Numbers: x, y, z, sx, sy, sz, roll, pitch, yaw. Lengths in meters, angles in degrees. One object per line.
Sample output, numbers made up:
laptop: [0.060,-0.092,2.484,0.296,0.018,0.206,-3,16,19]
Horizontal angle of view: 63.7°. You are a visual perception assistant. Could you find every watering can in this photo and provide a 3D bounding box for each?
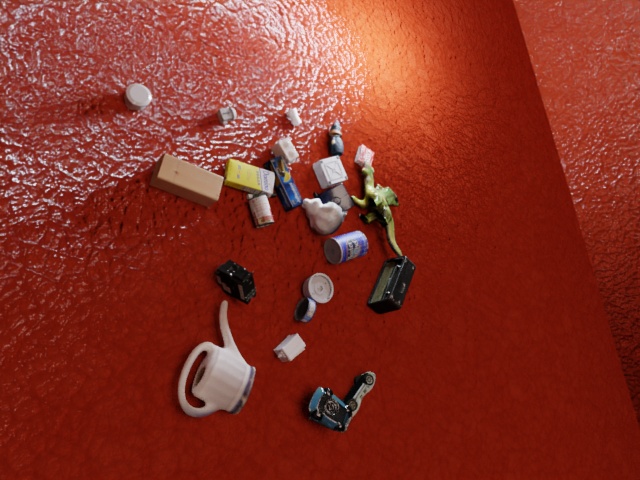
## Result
watering can: [-0.292,0.378,1.575,0.222,0.355,0.103,36,-33,-21]

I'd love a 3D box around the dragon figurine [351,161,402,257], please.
dragon figurine: [0.272,-0.141,2.162,0.120,0.408,0.247,-26,9,44]

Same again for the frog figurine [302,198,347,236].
frog figurine: [0.006,-0.097,1.933,0.158,0.126,0.135,36,-46,-19]
